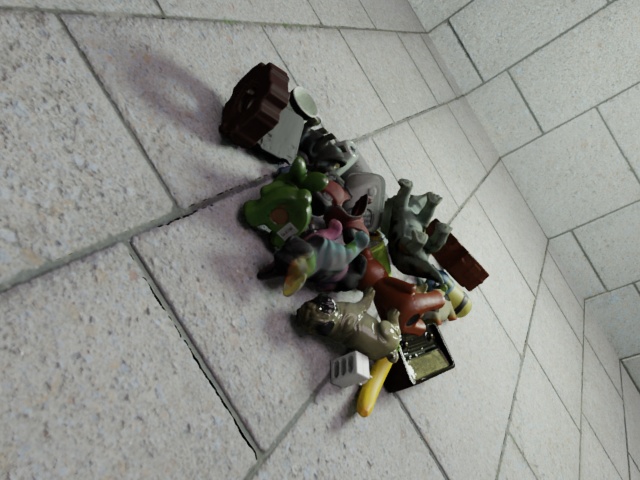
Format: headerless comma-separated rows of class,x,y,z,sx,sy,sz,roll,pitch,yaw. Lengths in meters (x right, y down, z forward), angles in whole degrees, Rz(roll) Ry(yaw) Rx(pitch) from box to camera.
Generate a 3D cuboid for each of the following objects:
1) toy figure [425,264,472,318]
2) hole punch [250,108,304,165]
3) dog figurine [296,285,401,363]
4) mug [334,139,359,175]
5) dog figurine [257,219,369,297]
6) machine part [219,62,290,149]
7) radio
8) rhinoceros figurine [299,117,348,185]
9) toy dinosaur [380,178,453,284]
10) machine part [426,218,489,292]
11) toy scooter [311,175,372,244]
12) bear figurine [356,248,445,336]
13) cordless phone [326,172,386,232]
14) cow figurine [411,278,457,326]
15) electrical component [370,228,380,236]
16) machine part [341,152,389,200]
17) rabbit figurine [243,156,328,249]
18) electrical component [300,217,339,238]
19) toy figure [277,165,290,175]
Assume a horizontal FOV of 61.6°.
toy figure,0.354,0.147,1.510,0.180,0.089,0.082,54,40,-15
hole punch,-0.109,-0.231,1.186,0.142,0.092,0.115,23,75,-48
dog figurine,0.057,0.180,1.040,0.172,0.121,0.190,41,28,28
mug,0.040,-0.213,1.341,0.081,0.107,0.109,-2,69,-57
dog figurine,-0.014,0.057,1.052,0.219,0.191,0.109,-30,48,-35
machine part,-0.134,-0.277,1.095,0.056,0.179,0.179,29,43,-36
radio,0.216,0.260,1.239,0.229,0.073,0.131,2,63,-54
rhinoceros figurine,0.002,-0.201,1.268,0.190,0.112,0.073,56,10,29
toy dinosaur,0.212,0.001,1.254,0.131,0.192,0.405,13,43,-5
machine part,0.388,0.045,1.578,0.200,0.087,0.202,40,13,-35
toy scooter,0.051,-0.079,1.180,0.184,0.075,0.135,44,52,-9
bear figurine,0.150,0.110,1.167,0.132,0.120,0.196,5,32,-43
cordless phone,0.073,-0.089,1.278,0.184,0.089,0.146,-8,107,-52
cow figurine,0.274,0.164,1.391,0.195,0.085,0.127,1,70,-51
electrical component,0.155,-0.022,1.429,0.094,0.021,0.063,37,39,-33
machine part,0.110,-0.156,1.421,0.243,0.079,0.079,57,32,-8
rabbit figurine,-0.069,-0.094,1.078,0.121,0.159,0.170,35,24,-19
electrical component,-0.001,-0.003,1.174,0.102,0.045,0.078,15,52,-49
toy figure,-0.034,-0.122,1.211,0.154,0.064,0.058,41,58,-35
